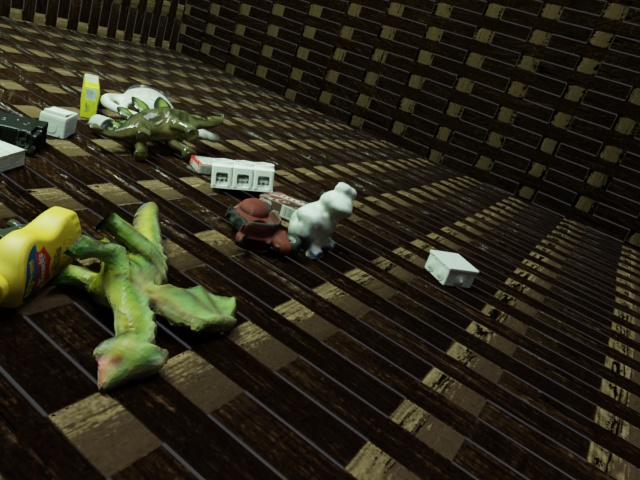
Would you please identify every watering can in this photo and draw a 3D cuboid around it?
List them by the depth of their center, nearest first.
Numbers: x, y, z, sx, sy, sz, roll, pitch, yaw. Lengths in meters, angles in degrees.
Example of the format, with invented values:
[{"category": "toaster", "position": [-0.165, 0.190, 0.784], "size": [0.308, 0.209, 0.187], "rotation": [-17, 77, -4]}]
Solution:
[{"category": "watering can", "position": [-0.483, -0.380, 1.571], "size": [0.346, 0.102, 0.229], "rotation": [15, 24, -24]}]

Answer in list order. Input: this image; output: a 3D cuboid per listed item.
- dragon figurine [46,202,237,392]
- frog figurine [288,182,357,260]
[{"category": "dragon figurine", "position": [-0.229, 0.062, 0.746], "size": [0.242, 0.120, 0.417], "rotation": [35, 21, -7]}, {"category": "frog figurine", "position": [0.003, -0.056, 1.103], "size": [0.124, 0.157, 0.138], "rotation": [32, 23, 36]}]
